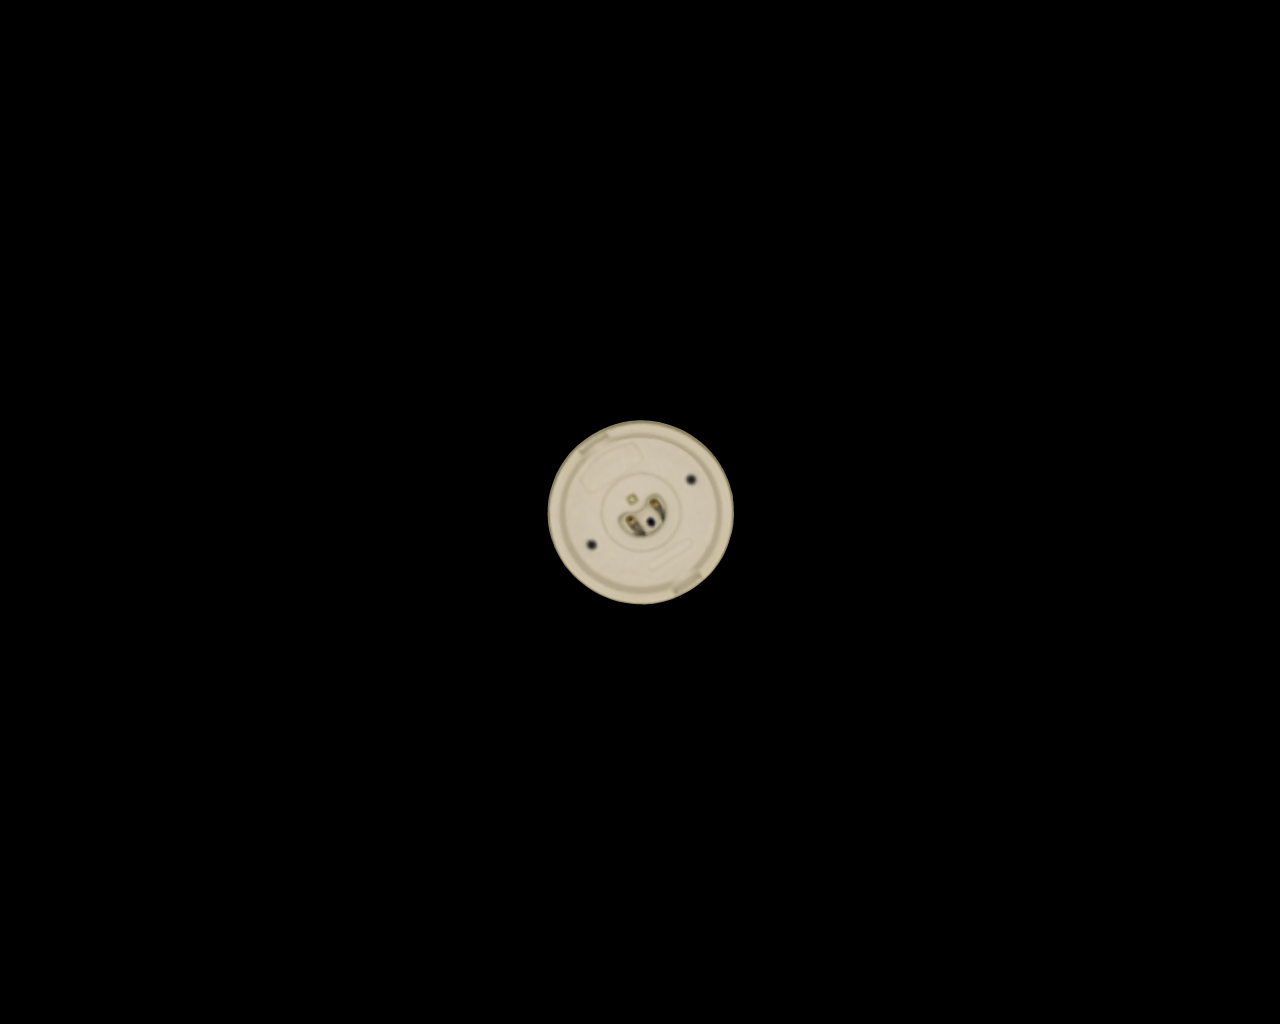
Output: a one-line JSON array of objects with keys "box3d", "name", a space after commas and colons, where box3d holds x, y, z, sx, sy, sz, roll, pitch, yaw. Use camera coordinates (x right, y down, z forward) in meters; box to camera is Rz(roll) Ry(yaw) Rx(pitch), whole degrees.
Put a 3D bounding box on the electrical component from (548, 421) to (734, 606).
[{"box3d": [0.001, -0.003, 0.650, 0.108, 0.108, 0.060, 0, 8, 0], "name": "electrical component"}]
